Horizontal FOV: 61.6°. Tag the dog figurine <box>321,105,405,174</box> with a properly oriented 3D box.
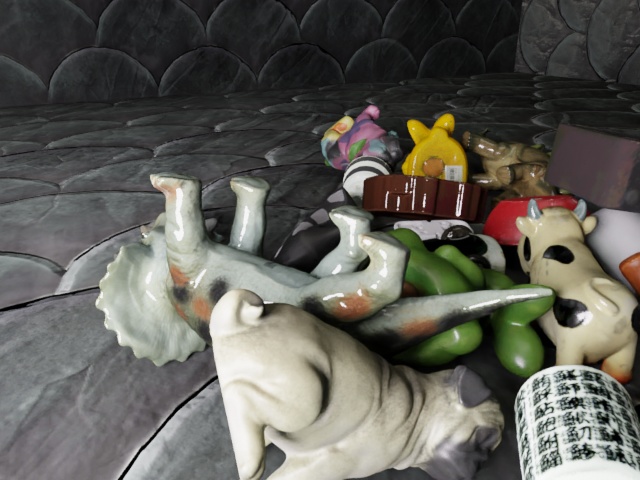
[{"bbox_3d":[0.078,-0.162,1.050,0.192,0.108,0.219,-22,30,26],"label":"dog figurine"}]

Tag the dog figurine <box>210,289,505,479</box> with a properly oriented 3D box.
[{"bbox_3d":[0.031,0.095,0.362,0.191,0.172,0.121,-14,36,-12],"label":"dog figurine"}]

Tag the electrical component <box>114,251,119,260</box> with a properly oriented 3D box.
[{"bbox_3d":[-0.216,0.039,0.631,0.094,0.063,0.021,7,24,22],"label":"electrical component"}]

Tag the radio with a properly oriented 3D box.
[{"bbox_3d":[0.380,-0.068,0.576,0.230,0.073,0.131,7,18,-6],"label":"radio"}]

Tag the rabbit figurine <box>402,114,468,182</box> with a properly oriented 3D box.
[{"bbox_3d":[0.201,-0.142,0.980,0.122,0.162,0.173,-9,3,12],"label":"rabbit figurine"}]

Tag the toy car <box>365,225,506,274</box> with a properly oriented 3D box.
[{"bbox_3d":[0.111,0.033,0.625,0.202,0.056,0.074,-10,36,1],"label":"toy car"}]

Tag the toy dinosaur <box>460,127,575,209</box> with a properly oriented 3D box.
[{"bbox_3d":[0.355,-0.133,0.989,0.199,0.105,0.472,2,31,-12],"label":"toy dinosaur"}]

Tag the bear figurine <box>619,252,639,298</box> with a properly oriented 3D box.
[{"bbox_3d":[0.335,0.056,0.451,0.120,0.132,0.195,-27,-16,27],"label":"bear figurine"}]

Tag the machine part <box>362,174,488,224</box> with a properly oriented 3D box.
[{"bbox_3d":[0.146,-0.055,0.773,0.179,0.056,0.179,7,-1,0],"label":"machine part"}]

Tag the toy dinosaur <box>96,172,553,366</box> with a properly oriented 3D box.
[{"bbox_3d":[-0.039,0.055,0.465,0.405,0.192,0.131,21,20,24],"label":"toy dinosaur"}]

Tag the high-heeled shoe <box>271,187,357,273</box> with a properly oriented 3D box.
[{"bbox_3d":[-0.002,-0.002,0.759,0.145,0.086,0.249,-34,4,2],"label":"high-heeled shoe"}]

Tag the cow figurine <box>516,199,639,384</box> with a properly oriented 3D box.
[{"bbox_3d":[0.247,0.038,0.539,0.086,0.127,0.195,2,25,1],"label":"cow figurine"}]

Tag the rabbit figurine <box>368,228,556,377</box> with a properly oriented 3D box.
[{"bbox_3d":[0.144,0.056,0.517,0.170,0.121,0.159,-1,10,-41],"label":"rabbit figurine"}]

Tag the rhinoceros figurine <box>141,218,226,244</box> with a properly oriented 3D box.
[{"bbox_3d":[-0.172,0.006,0.698,0.112,0.073,0.191,-16,27,-29],"label":"rhinoceros figurine"}]

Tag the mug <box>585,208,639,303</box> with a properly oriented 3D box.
[{"bbox_3d":[0.337,0.029,0.610,0.109,0.080,0.107,-32,46,23],"label":"mug"}]
